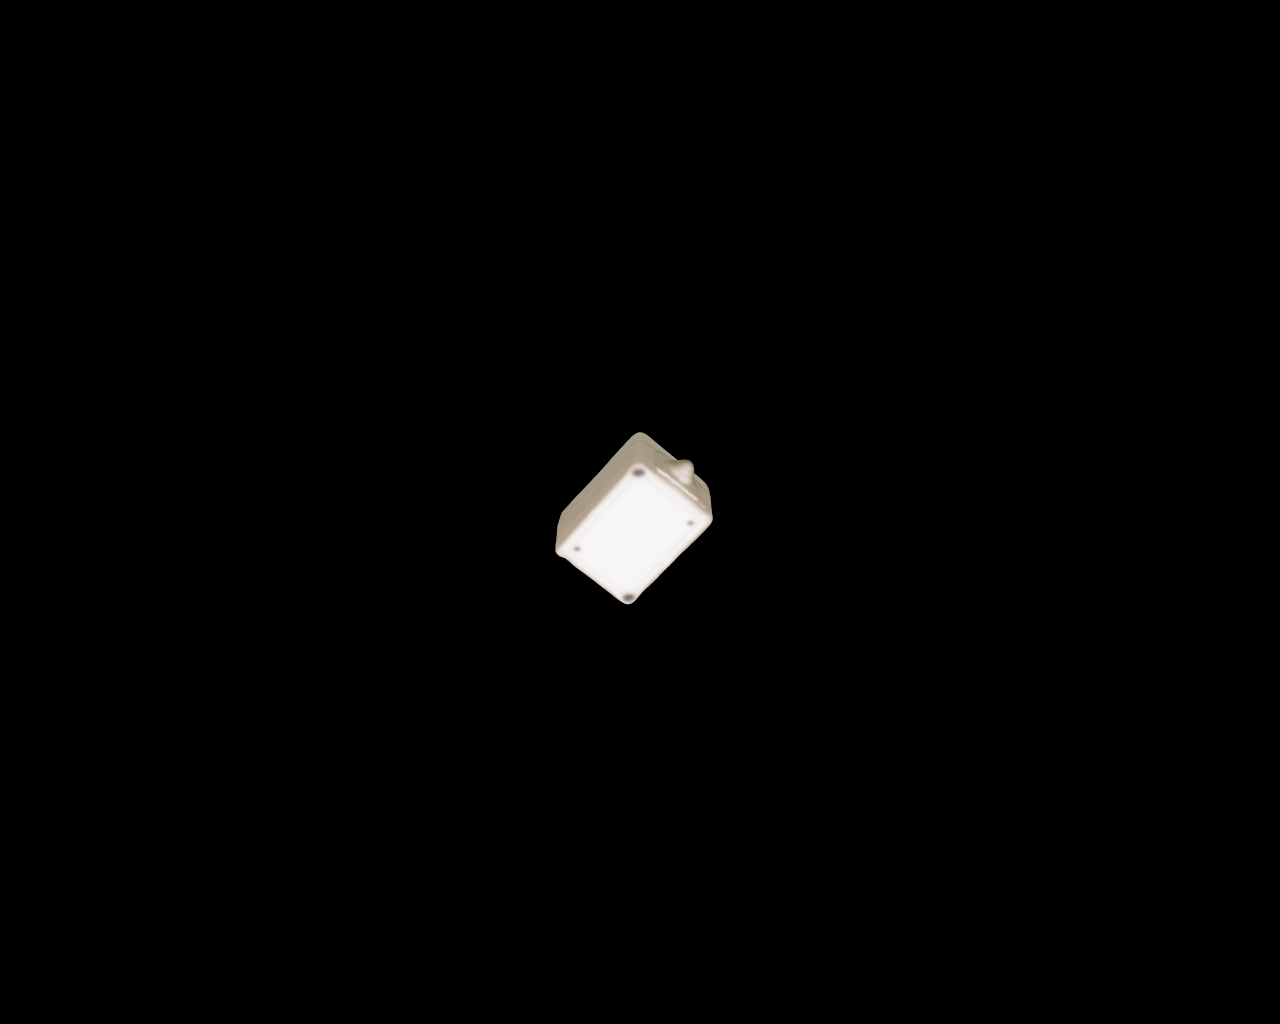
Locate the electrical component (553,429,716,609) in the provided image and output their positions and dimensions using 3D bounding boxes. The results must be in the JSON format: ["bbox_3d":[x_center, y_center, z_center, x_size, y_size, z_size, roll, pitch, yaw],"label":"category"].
[{"bbox_3d":[0.001,-0.003,0.650,0.061,0.096,0.061,38,20,-16],"label":"electrical component"}]
